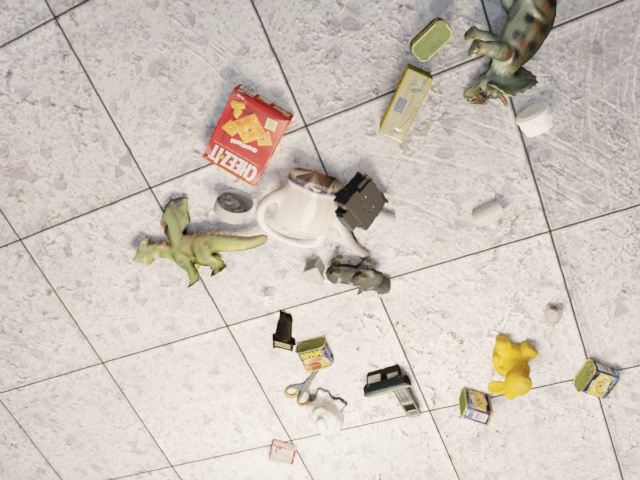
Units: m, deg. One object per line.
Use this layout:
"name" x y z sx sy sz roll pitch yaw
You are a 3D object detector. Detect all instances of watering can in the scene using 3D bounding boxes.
"watering can" 0.004 -0.070 1.398 0.347 0.106 0.220 15 115 -13

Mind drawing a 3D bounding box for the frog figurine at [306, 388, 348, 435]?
"frog figurine" 0.015 0.569 1.634 0.121 0.162 0.136 -34 105 22

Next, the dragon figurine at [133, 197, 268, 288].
"dragon figurine" -0.365 -0.010 1.480 0.407 0.124 0.241 -28 99 18
